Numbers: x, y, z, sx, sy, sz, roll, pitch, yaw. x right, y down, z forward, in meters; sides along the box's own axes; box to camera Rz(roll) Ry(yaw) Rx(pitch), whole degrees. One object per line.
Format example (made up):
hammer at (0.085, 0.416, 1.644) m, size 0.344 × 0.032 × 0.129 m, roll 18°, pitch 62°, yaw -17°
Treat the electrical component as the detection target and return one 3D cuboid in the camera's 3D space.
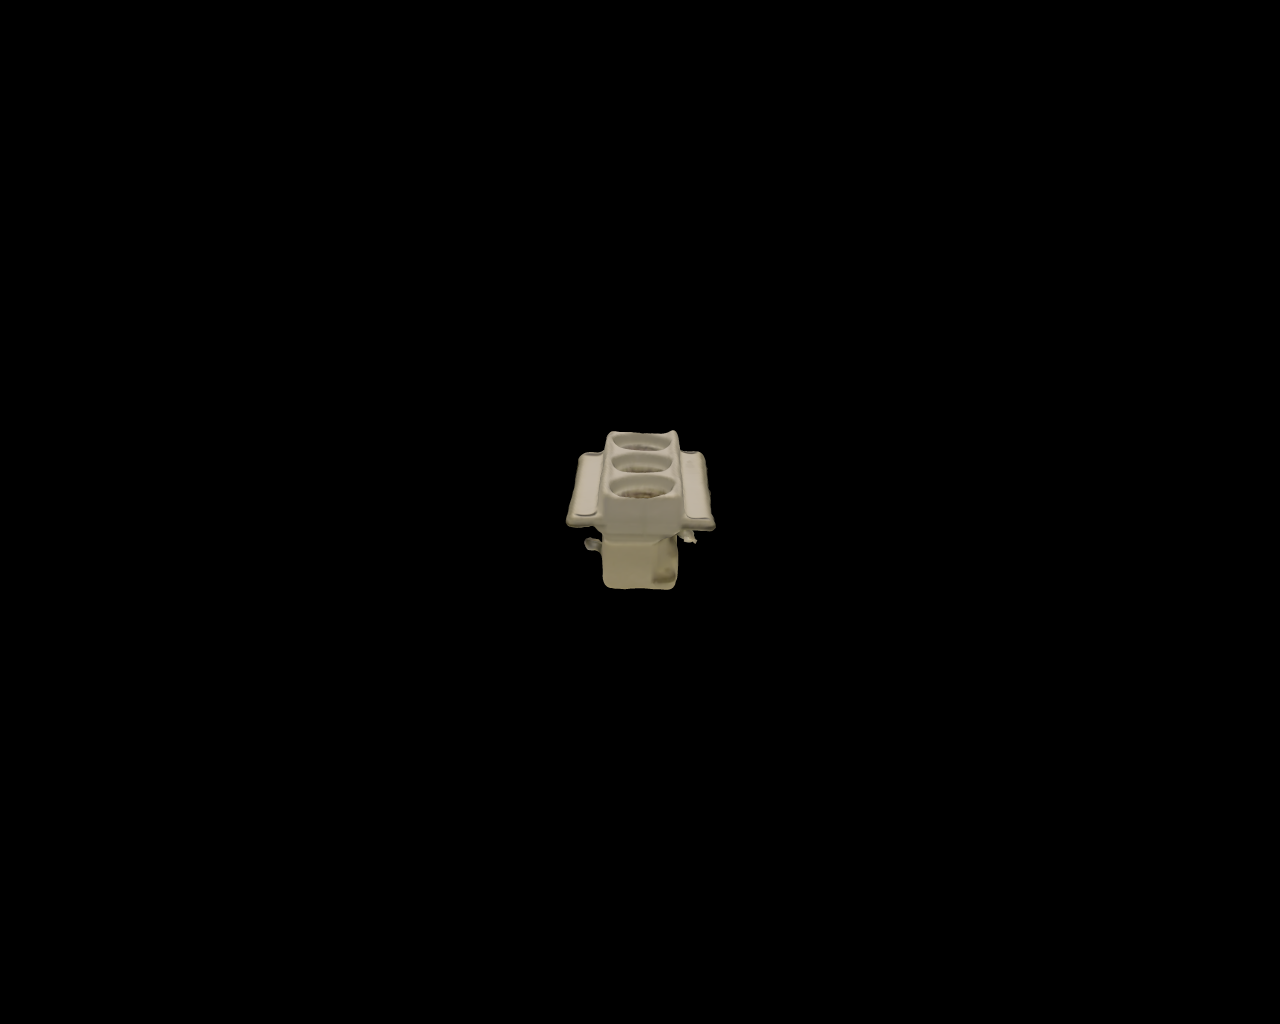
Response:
electrical component at (0.001, -0.003, 0.650) m, size 0.079 × 0.063 × 0.121 m, roll 0°, pitch 21°, yaw 0°
